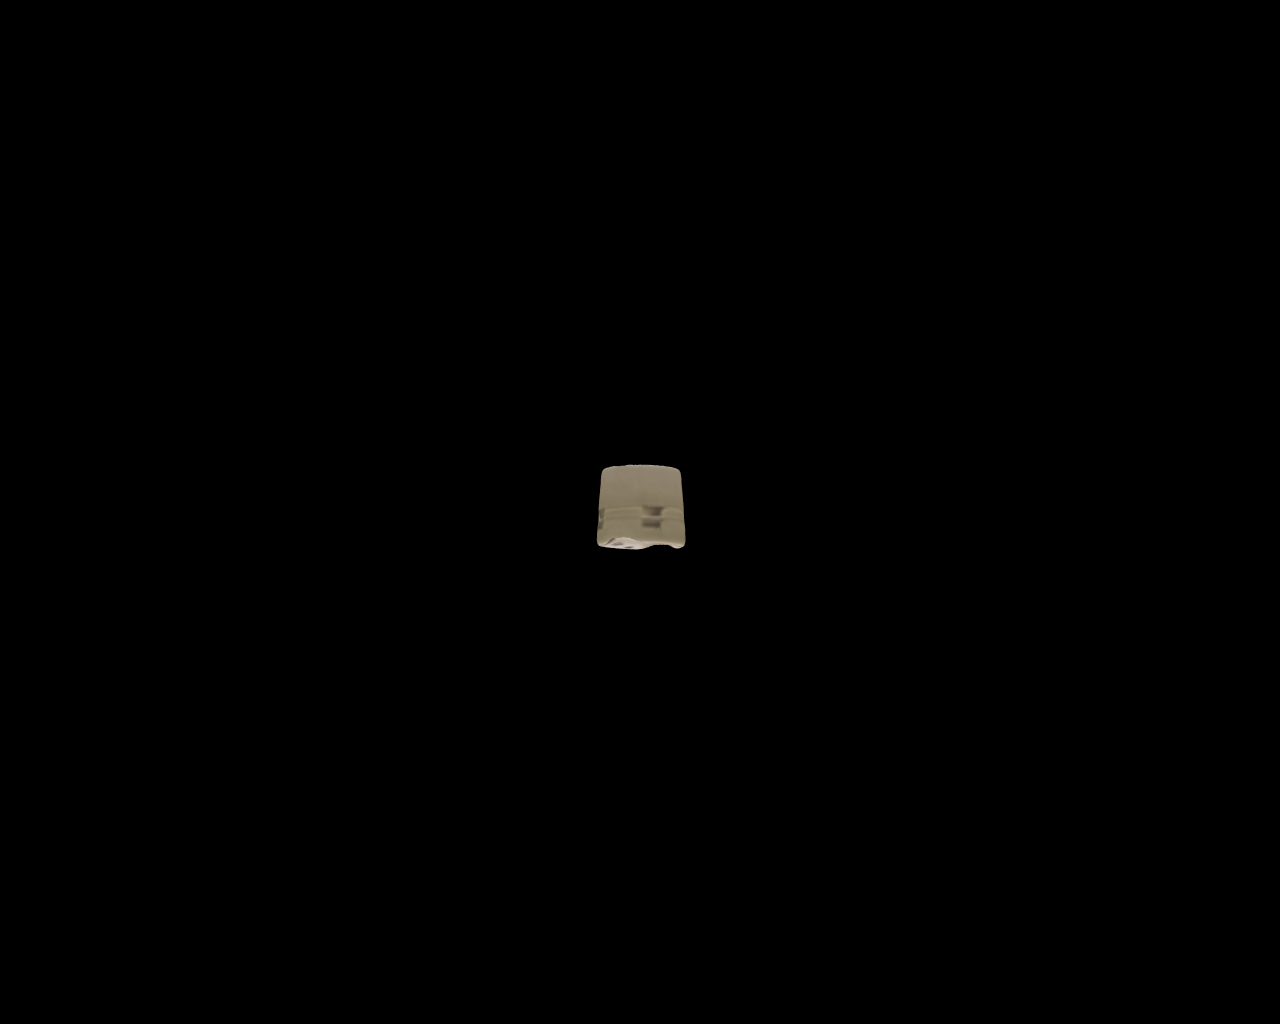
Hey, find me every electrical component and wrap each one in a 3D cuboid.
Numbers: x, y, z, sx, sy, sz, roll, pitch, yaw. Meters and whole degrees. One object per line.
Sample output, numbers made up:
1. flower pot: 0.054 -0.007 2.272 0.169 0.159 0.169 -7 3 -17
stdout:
1. electrical component: 0.001 -0.003 0.650 0.055 0.047 0.055 0 -6 0
